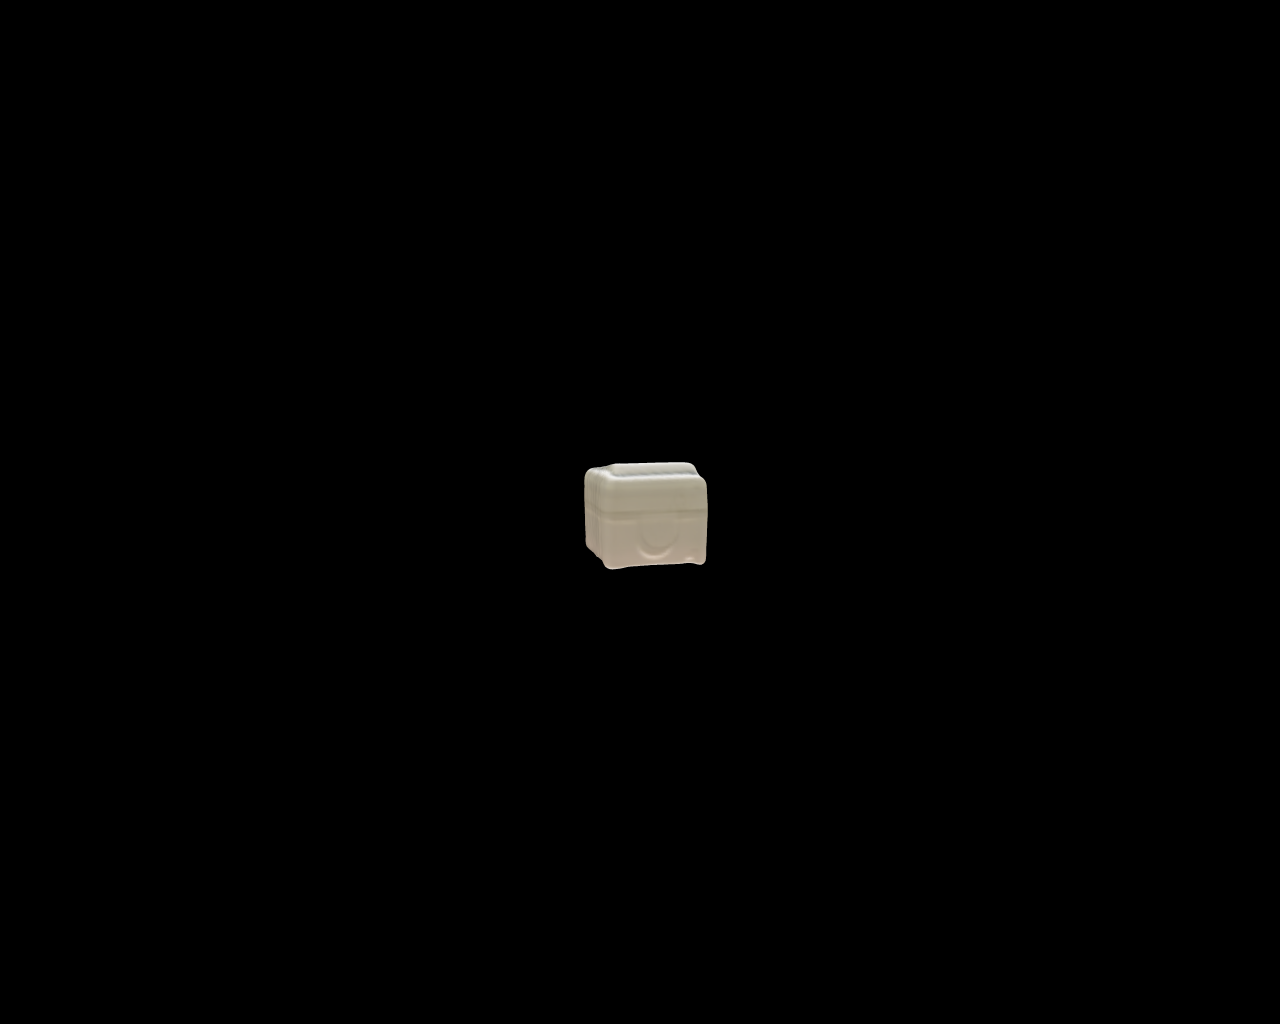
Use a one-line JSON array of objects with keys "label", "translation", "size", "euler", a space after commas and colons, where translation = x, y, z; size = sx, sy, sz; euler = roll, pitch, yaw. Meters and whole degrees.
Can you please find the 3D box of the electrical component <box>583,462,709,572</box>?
[{"label": "electrical component", "translation": [0.001, -0.003, 0.650], "size": [0.062, 0.061, 0.096], "euler": [-1, 7, -11]}]
